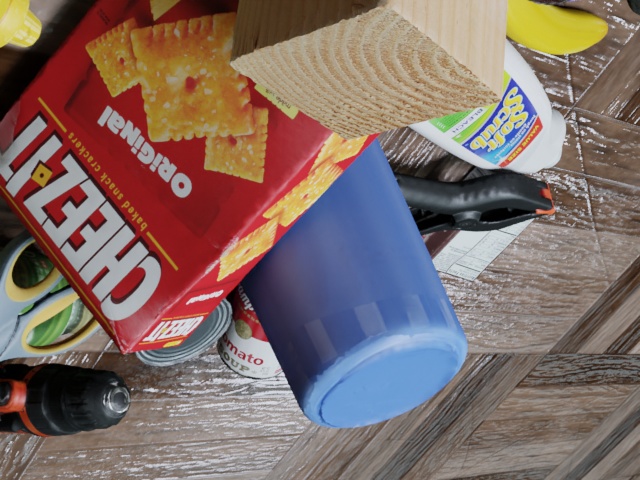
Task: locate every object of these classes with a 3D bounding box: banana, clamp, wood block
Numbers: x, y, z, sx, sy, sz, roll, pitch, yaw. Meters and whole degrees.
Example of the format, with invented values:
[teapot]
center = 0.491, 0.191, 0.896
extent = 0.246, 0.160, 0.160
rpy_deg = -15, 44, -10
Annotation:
[banana]
center = 0.164, -0.179, 0.802
extent = 0.070, 0.037, 0.197
rpy_deg = -42, 146, 12
[clamp]
center = 0.114, -0.032, 0.891
extent = 0.171, 0.039, 0.120
rpy_deg = -11, 164, -2
[wood block]
center = 0.031, -0.164, 0.500
extent = 0.091, 0.206, 0.090
rpy_deg = -10, 154, 39

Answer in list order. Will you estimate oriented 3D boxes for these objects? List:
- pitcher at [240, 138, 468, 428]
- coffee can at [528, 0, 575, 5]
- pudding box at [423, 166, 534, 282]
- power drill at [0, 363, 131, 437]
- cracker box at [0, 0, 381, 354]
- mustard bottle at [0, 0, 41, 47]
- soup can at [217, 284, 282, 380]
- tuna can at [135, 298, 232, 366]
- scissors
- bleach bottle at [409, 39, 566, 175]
[pitcher]
center = -0.005, 0.001, 0.699
extent = 0.145, 0.243, 0.149
rpy_deg = -29, 148, 8
[coffee can]
center = 0.195, -0.214, 0.708
extent = 0.140, 0.103, 0.103
rpy_deg = -16, 143, -37
[pudding box]
center = 0.147, -0.016, 0.995
extent = 0.114, 0.039, 0.089
rpy_deg = -47, 145, 22
[power drill]
center = -0.246, 0.102, 0.722
extent = 0.185, 0.057, 0.187
rpy_deg = -10, 160, 41
[cracker box]
center = -0.079, -0.065, 0.615
extent = 0.214, 0.164, 0.072
rpy_deg = -46, 164, 17
[mustard bottle]
center = -0.208, -0.142, 0.512
extent = 0.096, 0.058, 0.191
rpy_deg = -45, 146, 11
[soup can]
center = -0.044, 0.062, 0.903
extent = 0.068, 0.068, 0.102
rpy_deg = -9, 140, -33
[tuna can]
center = -0.117, 0.063, 0.872
extent = 0.086, 0.034, 0.086
rpy_deg = -22, 145, -17
[scissors]
center = -0.215, 0.057, 0.643
extent = 0.201, 0.016, 0.096
rpy_deg = -25, 121, -35
[bleach bottle]
center = 0.139, -0.108, 0.849
extent = 0.103, 0.068, 0.250
rpy_deg = -44, 148, 18
